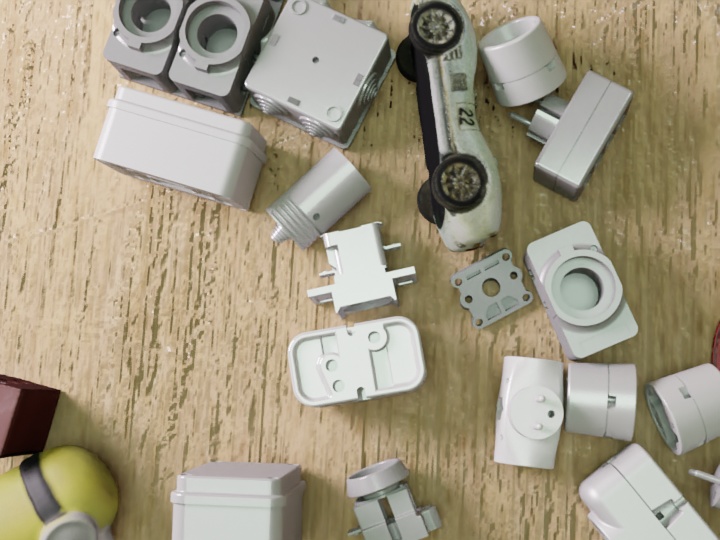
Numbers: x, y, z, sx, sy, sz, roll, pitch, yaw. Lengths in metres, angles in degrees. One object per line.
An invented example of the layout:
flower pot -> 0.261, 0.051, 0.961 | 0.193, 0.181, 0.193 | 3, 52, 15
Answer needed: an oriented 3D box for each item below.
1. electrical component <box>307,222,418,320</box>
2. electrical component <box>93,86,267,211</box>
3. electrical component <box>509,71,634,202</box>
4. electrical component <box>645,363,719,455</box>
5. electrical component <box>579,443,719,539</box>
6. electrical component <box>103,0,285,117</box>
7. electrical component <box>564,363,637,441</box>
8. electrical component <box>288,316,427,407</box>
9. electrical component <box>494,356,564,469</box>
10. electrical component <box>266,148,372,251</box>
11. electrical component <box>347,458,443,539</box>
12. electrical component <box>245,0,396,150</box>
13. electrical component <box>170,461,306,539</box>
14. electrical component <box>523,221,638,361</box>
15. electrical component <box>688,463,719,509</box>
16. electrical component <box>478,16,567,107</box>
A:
electrical component -> 0.000, 0.000, 0.808 | 0.081, 0.042, 0.063 | -13, 78, 2
electrical component -> -0.133, -0.091, 0.813 | 0.113, 0.078, 0.057 | 17, 87, 7
electrical component -> 0.150, -0.108, 0.807 | 0.076, 0.047, 0.083 | 30, 86, 11
electrical component -> 0.238, 0.098, 0.768 | 0.047, 0.055, 0.055 | -21, 81, -2
electrical component -> 0.202, 0.178, 0.759 | 0.059, 0.053, 0.095 | -39, 81, -1
electrical component -> -0.115, -0.229, 0.839 | 0.105, 0.060, 0.186 | 19, 84, 7
electrical component -> 0.172, 0.093, 0.774 | 0.047, 0.055, 0.055 | 3, 82, 9
electrical component -> 0.000, 0.069, 0.789 | 0.095, 0.059, 0.053 | -10, 81, 3
electrical component -> 0.123, 0.101, 0.764 | 0.043, 0.079, 0.077 | 7, 83, 1
electrical component -> -0.035, -0.050, 0.816 | 0.081, 0.043, 0.043 | -42, 81, -1
electrical component -> 0.019, 0.170, 0.781 | 0.066, 0.048, 0.055 | -21, 88, 2
electrical component -> -0.031, -0.154, 0.828 | 0.100, 0.048, 0.099 | 26, 85, 8
electrical component -> -0.083, 0.169, 0.756 | 0.078, 0.113, 0.057 | 1, 85, 5
electrical component -> 0.160, 0.016, 0.784 | 0.050, 0.055, 0.089 | -23, 81, 1
electrical component -> 0.269, 0.153, 0.745 | 0.079, 0.077, 0.044 | 19, 84, 7
electrical component -> 0.119, -0.155, 0.795 | 0.055, 0.055, 0.047 | -28, 115, 1
